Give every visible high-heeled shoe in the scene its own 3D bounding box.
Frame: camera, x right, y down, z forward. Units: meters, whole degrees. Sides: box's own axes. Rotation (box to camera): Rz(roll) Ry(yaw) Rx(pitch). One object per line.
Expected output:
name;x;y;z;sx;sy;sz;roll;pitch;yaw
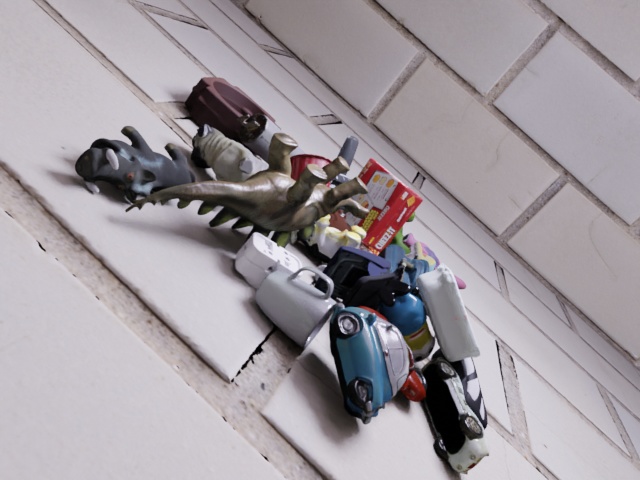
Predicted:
high-heeled shoe;0.286;0.263;1.038;0.145;0.086;0.248;48;27;13

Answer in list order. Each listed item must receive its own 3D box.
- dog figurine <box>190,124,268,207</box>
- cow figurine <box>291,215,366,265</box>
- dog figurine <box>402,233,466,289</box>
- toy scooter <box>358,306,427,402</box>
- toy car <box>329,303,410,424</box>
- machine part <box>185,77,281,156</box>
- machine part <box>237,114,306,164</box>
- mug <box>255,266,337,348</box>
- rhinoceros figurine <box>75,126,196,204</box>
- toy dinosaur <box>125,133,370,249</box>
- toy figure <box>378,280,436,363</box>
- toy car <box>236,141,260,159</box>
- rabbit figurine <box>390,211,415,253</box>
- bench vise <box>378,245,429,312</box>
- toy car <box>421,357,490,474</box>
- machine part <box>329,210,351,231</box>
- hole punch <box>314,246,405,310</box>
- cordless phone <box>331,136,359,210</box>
dog figurine;-0.146;-0.134;1.017;0.172;0.121;0.191;36;12;-44
cow figurine;-0.003;-0.004;1.065;0.167;0.098;0.068;24;23;6
dog figurine;0.268;0.092;1.321;0.219;0.108;0.192;37;16;-20
toy scooter;0.096;0.187;0.851;0.184;0.075;0.135;50;18;12
toy car;0.072;0.163;0.746;0.109;0.103;0.162;90;-14;-57
machine part;-0.203;-0.287;1.266;0.201;0.087;0.201;40;20;-2
machine part;-0.097;-0.200;1.184;0.243;0.079;0.079;35;18;-47
mug;-0.036;0.086;0.784;0.107;0.109;0.081;33;24;11
rhinoceros figurine;-0.270;-0.102;0.791;0.190;0.073;0.112;8;49;-60
toy dinosaur;-0.073;-0.063;0.870;0.471;0.198;0.105;10;36;-49
toy figure;0.154;0.143;0.957;0.089;0.082;0.180;-93;160;-54
toy car;-0.129;-0.132;1.124;0.202;0.053;0.089;48;10;32
rabbit figurine;0.196;-0.023;1.416;0.159;0.121;0.170;25;40;-54
bench vise;0.196;0.116;1.125;0.240;0.129;0.224;32;24;-13
toy car;0.209;0.277;0.873;0.056;0.073;0.202;28;24;-24
machine part;-0.010;-0.055;1.184;0.179;0.056;0.179;35;22;-16
hole punch;0.065;0.076;0.955;0.115;0.142;0.092;2;38;-44
cordless phone;0.036;-0.175;1.320;0.089;0.184;0.146;27;9;32
